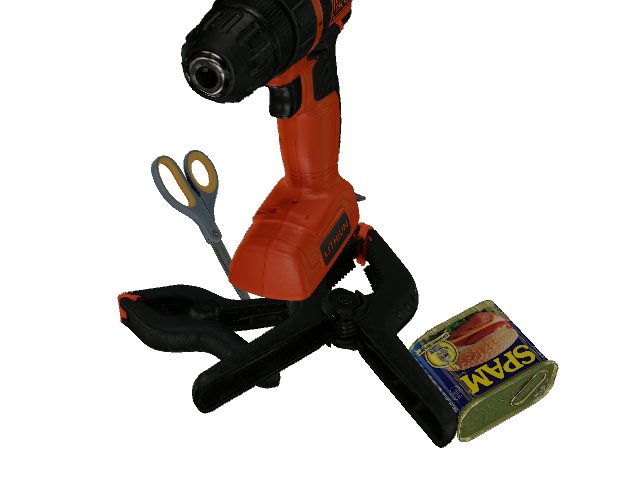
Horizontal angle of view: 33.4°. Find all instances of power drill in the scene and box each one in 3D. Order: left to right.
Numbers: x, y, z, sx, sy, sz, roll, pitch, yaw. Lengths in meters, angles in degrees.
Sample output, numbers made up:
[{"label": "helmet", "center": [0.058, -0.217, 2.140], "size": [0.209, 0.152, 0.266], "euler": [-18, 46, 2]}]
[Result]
[{"label": "power drill", "center": [-0.019, -0.063, 0.581], "size": [0.057, 0.188, 0.184], "euler": [14, 36, 17]}]

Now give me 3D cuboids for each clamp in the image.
[{"label": "clamp", "center": [-0.086, 0.067, 0.905], "size": [0.172, 0.039, 0.120], "euler": [17, 27, 21]}, {"label": "clamp", "center": [0.025, 0.059, 0.722], "size": [0.165, 0.036, 0.209], "euler": [12, 36, 12]}]

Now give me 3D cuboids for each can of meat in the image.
[{"label": "can of meat", "center": [0.135, 0.108, 0.907], "size": [0.102, 0.057, 0.084], "euler": [-25, 53, -20]}]

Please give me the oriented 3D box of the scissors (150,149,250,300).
[{"label": "scissors", "center": [-0.120, -0.023, 1.242], "size": [0.016, 0.201, 0.096], "euler": [-25, 18, 43]}]
